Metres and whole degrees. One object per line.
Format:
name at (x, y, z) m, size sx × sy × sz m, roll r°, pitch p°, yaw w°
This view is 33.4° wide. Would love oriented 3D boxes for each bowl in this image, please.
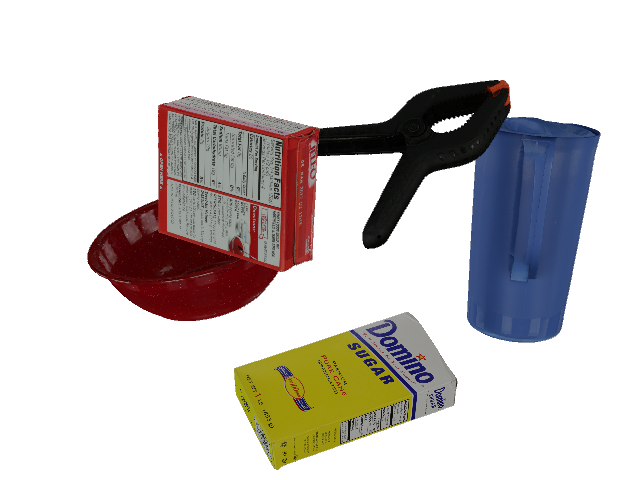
bowl at (-0.088, 0.014, 0.800) m, size 0.162 × 0.055 × 0.162 m, roll -11°, pitch 25°, yaw 5°

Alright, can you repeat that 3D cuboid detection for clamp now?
clamp at (0.087, -0.081, 0.964) m, size 0.210 × 0.165 × 0.036 m, roll -24°, pitch -42°, yaw -6°

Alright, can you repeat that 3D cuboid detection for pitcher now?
pitcher at (0.227, -0.012, 1.184) m, size 0.149 × 0.243 × 0.145 m, roll -6°, pitch 18°, yaw -34°

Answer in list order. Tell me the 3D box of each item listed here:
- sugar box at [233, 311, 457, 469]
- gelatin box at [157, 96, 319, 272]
sugar box at (0.022, 0.129, 0.942) m, size 0.176 × 0.048 × 0.093 m, roll -19°, pitch 47°, yaw -15°
gelatin box at (-0.044, -0.031, 0.560) m, size 0.089 × 0.073 × 0.030 m, roll 16°, pitch 26°, yaw 30°
